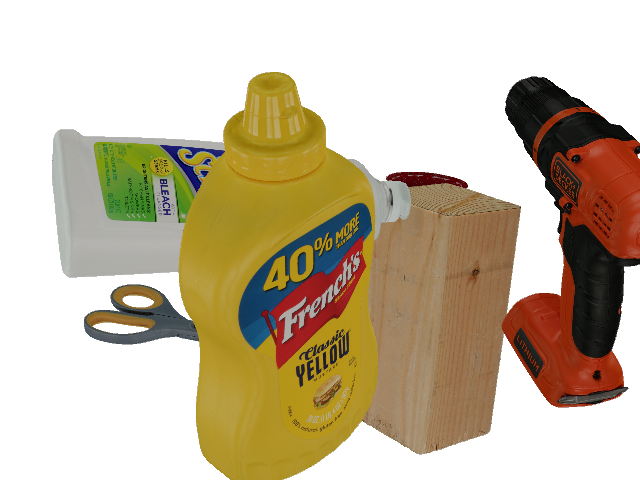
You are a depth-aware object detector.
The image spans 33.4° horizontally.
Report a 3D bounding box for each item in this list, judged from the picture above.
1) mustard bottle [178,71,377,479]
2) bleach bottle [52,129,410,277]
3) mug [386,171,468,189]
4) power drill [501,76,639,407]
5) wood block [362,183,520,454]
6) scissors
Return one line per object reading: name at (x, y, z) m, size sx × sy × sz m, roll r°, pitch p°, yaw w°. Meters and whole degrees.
mustard bottle at (-0.016, 0.015, 0.466) m, size 0.096 × 0.192 × 0.058 m, roll -31°, pitch 45°, yaw -32°
bleach bottle at (-0.059, -0.030, 0.760) m, size 0.250 × 0.102 × 0.068 m, roll -3°, pitch -31°, yaw -18°
mug at (0.127, -0.030, 1.226) m, size 0.117 × 0.081 × 0.093 m, roll -8°, pitch 20°, yaw -36°
power drill at (0.164, 0.002, 0.713) m, size 0.057 × 0.188 × 0.184 m, roll -9°, pitch 35°, yaw -11°
wood block at (0.098, 0.064, 0.913) m, size 0.090 × 0.206 × 0.090 m, roll -8°, pitch 20°, yaw -39°
scissors at (-0.126, 0.076, 1.037) m, size 0.201 × 0.016 × 0.096 m, roll 2°, pitch 32°, yaw -3°
